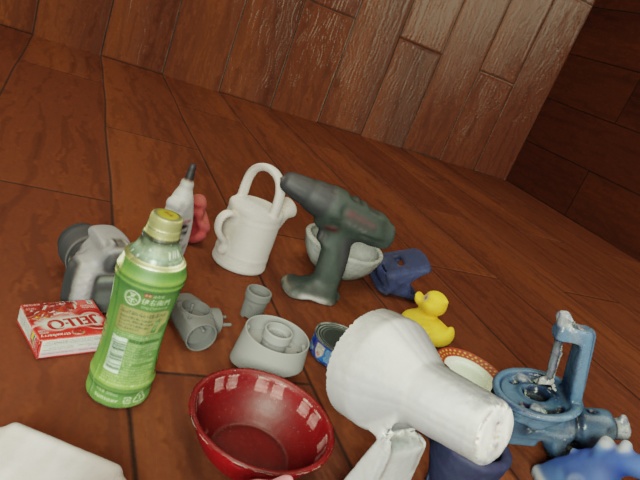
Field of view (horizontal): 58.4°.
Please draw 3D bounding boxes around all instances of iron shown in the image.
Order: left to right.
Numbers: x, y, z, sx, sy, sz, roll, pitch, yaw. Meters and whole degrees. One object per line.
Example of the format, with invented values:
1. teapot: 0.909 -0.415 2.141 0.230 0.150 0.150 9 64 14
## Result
1. iron: 0.382 0.318 0.673 0.119 0.141 0.257 4 27 -41

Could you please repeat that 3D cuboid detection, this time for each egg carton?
1. egg carton: -0.222 0.207 0.440 0.150 0.069 0.107 22 20 0

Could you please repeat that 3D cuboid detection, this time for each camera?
1. camera: -0.292 0.024 0.795 0.144 0.101 0.136 0 29 -46

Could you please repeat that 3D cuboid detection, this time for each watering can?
1. watering can: -0.114 -0.045 1.022 0.100 0.194 0.173 25 20 10

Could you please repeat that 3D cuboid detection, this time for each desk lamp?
1. desk lamp: 0.084 0.202 0.559 0.118 0.213 0.202 5 26 -39

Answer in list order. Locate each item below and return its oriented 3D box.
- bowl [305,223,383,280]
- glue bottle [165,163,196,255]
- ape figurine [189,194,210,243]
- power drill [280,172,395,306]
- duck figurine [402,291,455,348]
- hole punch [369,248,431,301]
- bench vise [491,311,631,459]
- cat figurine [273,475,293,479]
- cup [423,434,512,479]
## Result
1. bowl: 0.038 0.034 1.152 0.167 0.075 0.167 19 20 -7
2. glue bottle: -0.230 -0.045 0.931 0.037 0.173 0.078 25 20 9
3. ape figurine: -0.232 -0.041 1.039 0.077 0.092 0.076 24 20 8
4. power drill: 0.009 0.004 1.002 0.230 0.208 0.075 13 21 -22
5. duck figurine: 0.205 0.137 1.042 0.104 0.086 0.078 34 23 32
6. hole punch: 0.165 0.062 1.186 0.101 0.091 0.108 15 21 -17
7. bench vise: 0.340 0.207 0.803 0.208 0.220 0.121 14 21 -20
8. cat figurine: -0.070 0.237 0.451 0.128 0.118 0.067 3 27 -42
9. cup: 0.147 0.255 0.661 0.117 0.095 0.092 30 21 22
